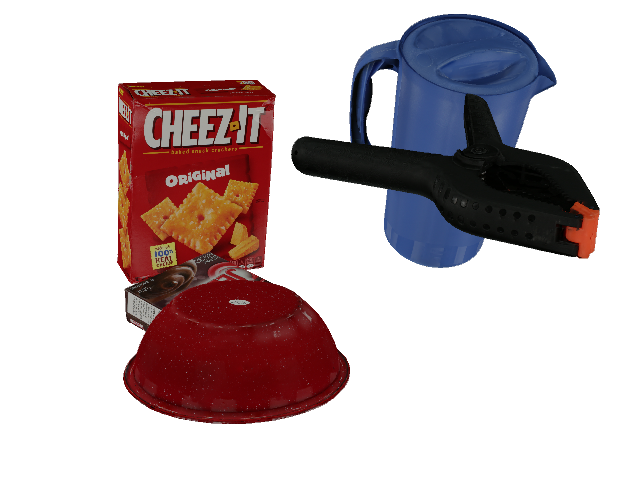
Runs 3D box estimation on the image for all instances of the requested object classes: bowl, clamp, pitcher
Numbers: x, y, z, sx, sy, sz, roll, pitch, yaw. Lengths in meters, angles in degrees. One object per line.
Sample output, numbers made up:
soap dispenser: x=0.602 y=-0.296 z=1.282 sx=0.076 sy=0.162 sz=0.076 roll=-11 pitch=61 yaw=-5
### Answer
bowl: x=-0.058 y=0.069 z=0.754 sx=0.162 sy=0.055 sz=0.162 roll=1 pitch=18 yaw=0
clamp: x=0.089 y=-0.041 z=0.686 sx=0.164 sy=0.036 sz=0.210 roll=-15 pitch=31 yaw=-22
pitcher: x=0.119 y=-0.092 z=1.060 sx=0.144 sy=0.243 sz=0.149 roll=-29 pitch=54 yaw=-32

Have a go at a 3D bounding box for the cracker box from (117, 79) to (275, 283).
cracker box: x=-0.140 y=-0.066 z=1.192 sx=0.164 sy=0.214 sz=0.072 roll=-5 pitch=25 yaw=-24

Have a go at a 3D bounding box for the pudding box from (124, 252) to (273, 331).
pudding box: x=-0.108 y=0.057 z=0.976 sx=0.090 sy=0.039 sz=0.113 roll=24 pitch=34 yaw=32
